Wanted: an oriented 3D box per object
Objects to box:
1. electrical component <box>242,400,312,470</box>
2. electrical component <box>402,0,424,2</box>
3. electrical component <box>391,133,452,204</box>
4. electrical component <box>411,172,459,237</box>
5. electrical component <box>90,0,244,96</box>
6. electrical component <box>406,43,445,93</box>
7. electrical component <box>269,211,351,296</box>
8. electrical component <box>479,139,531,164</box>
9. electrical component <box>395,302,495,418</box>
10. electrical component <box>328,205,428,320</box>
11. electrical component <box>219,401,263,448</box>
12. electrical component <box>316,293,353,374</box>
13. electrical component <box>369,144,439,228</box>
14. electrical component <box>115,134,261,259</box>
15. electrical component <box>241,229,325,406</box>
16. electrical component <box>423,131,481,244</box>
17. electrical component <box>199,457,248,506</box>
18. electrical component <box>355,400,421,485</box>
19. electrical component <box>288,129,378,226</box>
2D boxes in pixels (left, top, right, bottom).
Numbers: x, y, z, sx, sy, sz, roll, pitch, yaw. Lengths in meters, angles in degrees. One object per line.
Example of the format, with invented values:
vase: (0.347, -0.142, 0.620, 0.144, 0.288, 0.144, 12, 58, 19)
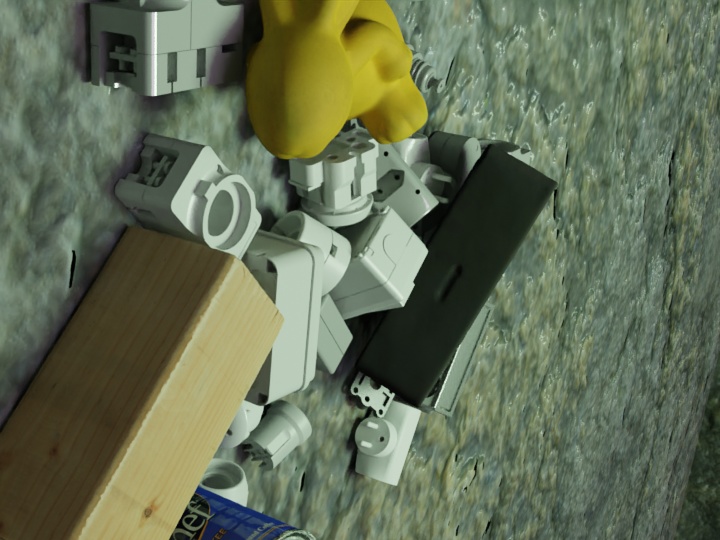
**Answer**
electrical component: (-0.069, 0.135, 0.877, 0.046, 0.040, 0.040, -43, 139, -35)
electrical component: (0.022, -0.251, 0.786, 0.060, 0.108, 0.108, -19, 120, -50)
electrical component: (0.047, -0.077, 0.937, 0.043, 0.079, 0.077, -12, 114, -48)
electrical component: (0.061, -0.066, 1.003, 0.055, 0.048, 0.066, -25, 126, -44)
electrical component: (-0.115, -0.141, 0.648, 0.089, 0.050, 0.055, -26, 126, -55)
electrical component: (0.033, -0.165, 0.879, 0.040, 0.078, 0.040, -49, 156, -30)
electrical component: (-0.043, -0.013, 0.824, 0.047, 0.055, 0.055, 35, 71, -32)
electrical component: (0.137, -0.102, 1.115, 0.089, 0.050, 0.055, -29, 127, -53)
electrical component: (0.076, 0.079, 1.079, 0.063, 0.079, 0.121, 87, 26, -73)
electrical component: (0.000, 0.000, 0.876, 0.061, 0.096, 0.061, 47, 49, -22)
electrical component: (-0.093, 0.103, 0.813, 0.062, 0.048, 0.048, -29, 128, -61)
electrical component: (-0.051, 0.062, 0.862, 0.076, 0.047, 0.065, -61, 147, -26)
electrical component: (0.011, -0.060, 0.898, 0.079, 0.077, 0.043, -40, -179, 13)
electrical component: (-0.107, -0.041, 0.705, 0.050, 0.056, 0.089, -63, 149, -20)
electrical component: (-0.074, 0.031, 0.777, 0.057, 0.078, 0.113, -19, 120, -53)
electrical component: (0.105, -0.064, 1.052, 0.052, 0.074, 0.138, -39, 136, -47)
electrical component: (-0.111, 0.177, 0.816, 0.066, 0.048, 0.055, -28, 134, -54)
electrical component: (0.020, 0.163, 1.042, 0.079, 0.044, 0.077, 32, 75, -60)
electrical component: (-0.019, -0.071, 0.844, 0.078, 0.058, 0.057, -28, 129, -37)
